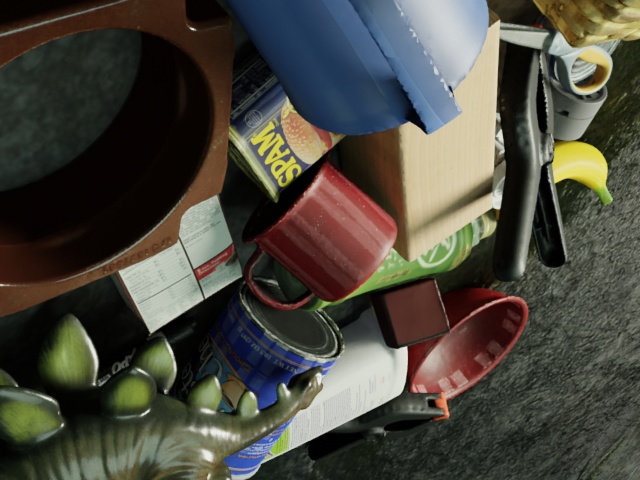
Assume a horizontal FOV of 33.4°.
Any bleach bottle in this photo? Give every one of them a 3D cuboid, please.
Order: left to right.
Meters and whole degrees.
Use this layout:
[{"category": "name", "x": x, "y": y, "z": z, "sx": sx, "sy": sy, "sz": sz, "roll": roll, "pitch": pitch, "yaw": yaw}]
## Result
[{"category": "bleach bottle", "x": -0.037, "y": 0.161, "z": 1.014, "sx": 0.250, "sy": 0.068, "sz": 0.102, "roll": -25, "pitch": 143, "yaw": -20}]

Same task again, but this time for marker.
[{"category": "marker", "x": -0.151, "y": 0.096, "z": 0.849, "sx": 0.121, "sy": 0.020, "sz": 0.020, "roll": -31, "pitch": 147, "yaw": -16}]

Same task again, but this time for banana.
[{"category": "banana", "x": 0.229, "y": -0.061, "z": 1.029, "sx": 0.197, "sy": 0.069, "sz": 0.037, "roll": -10, "pitch": 172, "yaw": -43}]

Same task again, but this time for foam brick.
[{"category": "foam brick", "x": 0.081, "y": 0.067, "z": 0.968, "sx": 0.051, "sy": 0.053, "sz": 0.078, "roll": -17, "pitch": 179, "yaw": -5}]

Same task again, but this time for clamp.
[{"category": "clamp", "x": 0.050, "y": 0.196, "z": 1.123, "sx": 0.171, "sy": 0.039, "sz": 0.120, "roll": -7, "pitch": 156, "yaw": 3}, {"category": "clamp", "x": 0.166, "y": -0.067, "z": 0.857, "sx": 0.164, "sy": 0.036, "sz": 0.210, "roll": -22, "pitch": 109, "yaw": -64}]

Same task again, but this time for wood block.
[{"category": "wood block", "x": 0.069, "y": -0.090, "z": 0.794, "sx": 0.090, "sy": 0.090, "sz": 0.206, "roll": -32, "pitch": 147, "yaw": -15}]

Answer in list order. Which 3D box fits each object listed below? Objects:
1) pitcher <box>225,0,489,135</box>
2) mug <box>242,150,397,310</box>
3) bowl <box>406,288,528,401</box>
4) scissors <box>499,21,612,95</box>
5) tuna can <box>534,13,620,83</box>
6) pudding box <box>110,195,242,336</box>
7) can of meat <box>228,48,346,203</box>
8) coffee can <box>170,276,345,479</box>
[{"category": "pitcher", "x": -0.005, "y": -0.166, "z": 0.554, "sx": 0.242, "sy": 0.149, "sz": 0.145, "roll": 48, "pitch": 56, "yaw": -51}, {"category": "mug", "x": -0.005, "y": 0.001, "z": 0.788, "sx": 0.081, "sy": 0.093, "sz": 0.117, "roll": 42, "pitch": 84, "yaw": -15}, {"category": "bowl", "x": 0.144, "y": 0.104, "z": 1.145, "sx": 0.162, "sy": 0.055, "sz": 0.162, "roll": -28, "pitch": 146, "yaw": -21}, {"category": "scissors", "x": 0.191, "y": -0.169, "z": 0.823, "sx": 0.201, "sy": 0.016, "sz": 0.096, "roll": 20, "pitch": 103, "yaw": -55}, {"category": "tuna can", "x": 0.219, "y": -0.176, "z": 0.905, "sx": 0.086, "sy": 0.034, "sz": 0.086, "roll": -28, "pitch": 146, "yaw": -22}, {"category": "pudding box", "x": -0.109, "y": 0.008, "z": 0.771, "sx": 0.090, "sy": 0.039, "sz": 0.113, "roll": -32, "pitch": 145, "yaw": -13}, {"category": "can of meat", "x": -0.028, "y": -0.086, "z": 0.727, "sx": 0.084, "sy": 0.057, "sz": 0.102, "roll": -42, "pitch": 149, "yaw": -5}, {"category": "coffee can", "x": -0.060, "y": 0.116, "z": 0.894, "sx": 0.102, "sy": 0.103, "sz": 0.140, "roll": 7, "pitch": 124, "yaw": -51}]
